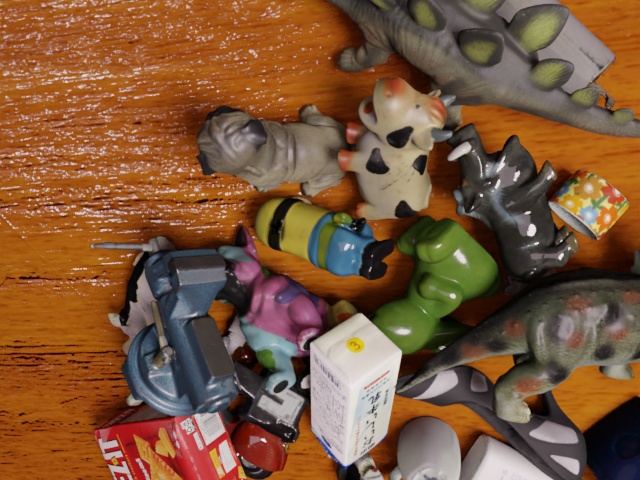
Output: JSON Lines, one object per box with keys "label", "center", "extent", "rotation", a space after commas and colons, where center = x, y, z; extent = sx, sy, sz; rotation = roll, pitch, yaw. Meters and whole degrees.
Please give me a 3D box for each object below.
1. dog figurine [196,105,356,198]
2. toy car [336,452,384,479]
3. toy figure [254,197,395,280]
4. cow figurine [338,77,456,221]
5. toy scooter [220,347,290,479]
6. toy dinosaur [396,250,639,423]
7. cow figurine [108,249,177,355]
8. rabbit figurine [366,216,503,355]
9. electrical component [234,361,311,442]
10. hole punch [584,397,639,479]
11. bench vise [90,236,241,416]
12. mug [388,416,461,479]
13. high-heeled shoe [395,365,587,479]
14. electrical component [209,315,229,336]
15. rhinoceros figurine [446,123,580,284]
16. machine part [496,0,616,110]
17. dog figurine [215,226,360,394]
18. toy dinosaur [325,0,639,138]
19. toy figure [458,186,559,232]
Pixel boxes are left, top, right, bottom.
{"label": "dog figurine", "center": [-0.039, -0.107, 0.638], "extent": [0.172, 0.190, 0.121], "rotation": [-12, 93, 9]}
{"label": "toy car", "center": [0.052, 0.381, 0.726], "extent": [0.056, 0.074, 0.201], "rotation": [5, 97, -19]}
{"label": "toy figure", "center": [0.000, -0.006, 0.672], "extent": [0.180, 0.089, 0.082], "rotation": [24, 90, 33]}
{"label": "cow figurine", "center": [0.090, -0.098, 0.612], "extent": [0.127, 0.194, 0.085], "rotation": [2, 55, 17]}
{"label": "toy scooter", "center": [-0.103, 0.230, 0.743], "extent": [0.184, 0.075, 0.135], "rotation": [36, 98, 9]}
{"label": "toy dinosaur", "center": [0.289, 0.088, 0.575], "extent": [0.405, 0.131, 0.192], "rotation": [-4, 110, -6]}
{"label": "cow figurine", "center": [-0.243, 0.081, 0.754], "extent": [0.098, 0.068, 0.167], "rotation": [38, 97, 10]}
{"label": "rabbit figurine", "center": [0.132, 0.075, 0.666], "extent": [0.159, 0.121, 0.170], "rotation": [43, 87, -18]}
{"label": "electrical component", "center": [-0.071, 0.201, 0.689], "extent": [0.119, 0.048, 0.075], "rotation": [30, 63, -11]}
{"label": "hole punch", "center": [0.384, 0.263, 0.641], "extent": [0.142, 0.115, 0.092], "rotation": [-40, 80, 11]}
{"label": "bench vise", "center": [-0.188, 0.121, 0.643], "extent": [0.240, 0.129, 0.224], "rotation": [-46, 73, 36]}
{"label": "mug", "center": [0.129, 0.291, 0.689], "extent": [0.109, 0.107, 0.081], "rotation": [-36, 87, 9]}
{"label": "high-heeled shoe", "center": [0.203, 0.232, 0.661], "extent": [0.249, 0.086, 0.145], "rotation": [1, 68, -7]}
{"label": "electrical component", "center": [-0.167, 0.139, 0.770], "extent": [0.094, 0.021, 0.063], "rotation": [-22, 91, 12]}
{"label": "rhinoceros figurine", "center": [0.210, -0.046, 0.604], "extent": [0.112, 0.073, 0.190], "rotation": [-27, 92, 22]}
{"label": "machine part", "center": [0.255, -0.242, 0.629], "extent": [0.243, 0.079, 0.079], "rotation": [44, 101, 3]}
{"label": "dog figurine", "center": [-0.054, 0.080, 0.706], "extent": [0.219, 0.191, 0.108], "rotation": [50, 119, 35]}
{"label": "toy dinosaur", "center": [0.161, -0.199, 0.581], "extent": [0.472, 0.198, 0.105], "rotation": [27, 82, 8]}
{"label": "toy figure", "center": [0.230, -0.039, 0.663], "extent": [0.064, 0.058, 0.154], "rotation": [-39, 83, -20]}
